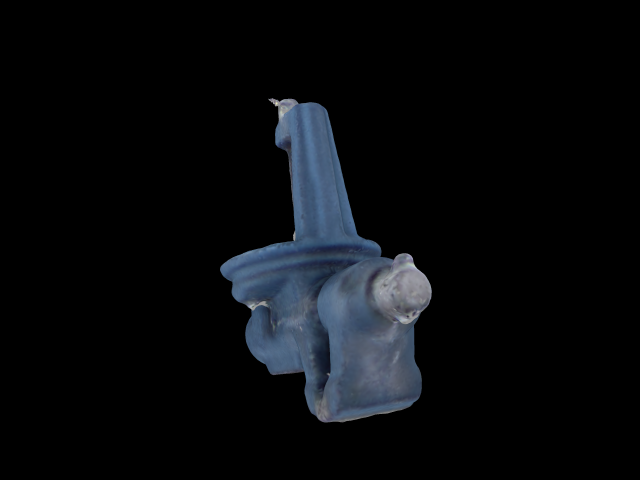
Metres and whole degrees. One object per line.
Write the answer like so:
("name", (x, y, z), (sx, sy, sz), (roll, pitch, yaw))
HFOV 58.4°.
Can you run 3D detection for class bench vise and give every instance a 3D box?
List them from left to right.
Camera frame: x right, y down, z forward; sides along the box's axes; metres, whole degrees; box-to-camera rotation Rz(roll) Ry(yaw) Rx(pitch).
("bench vise", (0.012, 0.001, 0.408), (0.206, 0.220, 0.122), (2, 3, 45))
